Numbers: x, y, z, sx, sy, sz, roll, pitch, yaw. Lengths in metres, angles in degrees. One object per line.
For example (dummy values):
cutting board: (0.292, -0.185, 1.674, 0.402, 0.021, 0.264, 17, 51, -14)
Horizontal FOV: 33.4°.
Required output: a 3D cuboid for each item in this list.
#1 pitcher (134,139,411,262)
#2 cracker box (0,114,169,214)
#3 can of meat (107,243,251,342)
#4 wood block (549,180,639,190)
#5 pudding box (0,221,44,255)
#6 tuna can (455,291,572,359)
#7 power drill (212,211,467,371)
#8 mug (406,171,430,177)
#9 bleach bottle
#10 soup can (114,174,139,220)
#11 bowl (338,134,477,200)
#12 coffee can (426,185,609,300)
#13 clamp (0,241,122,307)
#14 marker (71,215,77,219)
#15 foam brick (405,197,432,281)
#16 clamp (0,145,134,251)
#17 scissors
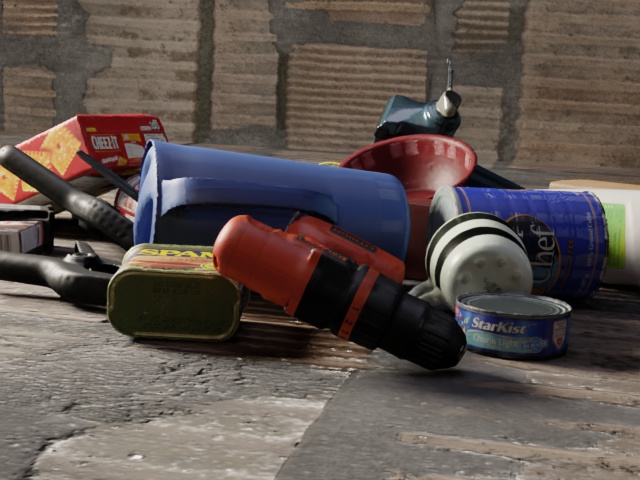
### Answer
pitcher: (-0.043, -0.017, 0.963, 0.242, 0.145, 0.149, 3, 32, -16)
cracker box: (-0.308, -0.084, 1.271, 0.214, 0.072, 0.164, -19, -3, 26)
can of meat: (-0.105, 0.040, 0.802, 0.102, 0.057, 0.084, 3, 11, -1)
wood block: (0.367, -0.014, 1.202, 0.206, 0.091, 0.090, 10, 11, 43)
pudding box: (-0.334, 0.003, 1.035, 0.113, 0.039, 0.090, 2, 8, 0)
tuna can: (0.143, 0.063, 0.798, 0.086, 0.034, 0.086, 3, 8, -1)
power drill: (0.022, 0.033, 0.791, 0.184, 0.057, 0.187, 27, 5, 4)
mug: (0.117, -0.029, 1.285, 0.117, 0.093, 0.081, -32, -9, 18)
bleach bottle: (0.236, -0.002, 1.121, 0.251, 0.102, 0.067, 1, -4, 38)
soup can: (-0.172, -0.029, 1.167, 0.068, 0.068, 0.102, -4, 19, -38)
bowl: (0.097, -0.057, 1.186, 0.162, 0.055, 0.162, -10, 30, 6)
coffee can: (0.178, 0.003, 0.979, 0.140, 0.103, 0.103, 2, 8, -9)
clamp: (-0.213, 0.029, 0.899, 0.120, 0.039, 0.172, -10, 15, -38)
marker: (-0.264, -0.037, 1.401, 0.121, 0.020, 0.020, 0, 9, -18)
foam brick: (0.112, 0.000, 1.073, 0.053, 0.078, 0.051, 8, 9, 19)
clamp: (-0.236, -0.029, 1.099, 0.210, 0.036, 0.164, 25, -11, 47)
scissors: (-0.171, -0.027, 1.057, 0.201, 0.016, 0.096, 33, -23, -25)
